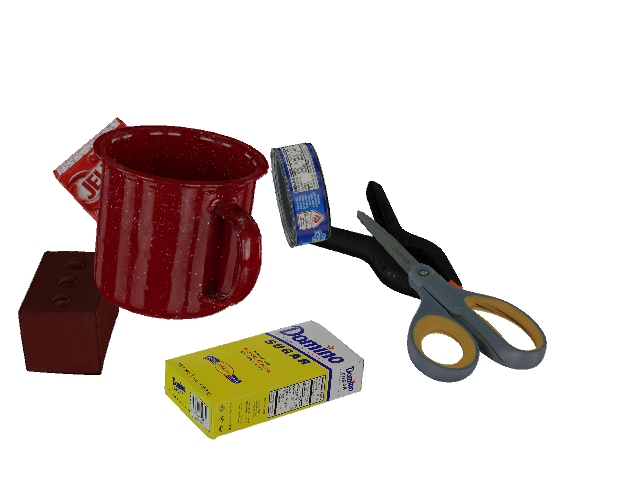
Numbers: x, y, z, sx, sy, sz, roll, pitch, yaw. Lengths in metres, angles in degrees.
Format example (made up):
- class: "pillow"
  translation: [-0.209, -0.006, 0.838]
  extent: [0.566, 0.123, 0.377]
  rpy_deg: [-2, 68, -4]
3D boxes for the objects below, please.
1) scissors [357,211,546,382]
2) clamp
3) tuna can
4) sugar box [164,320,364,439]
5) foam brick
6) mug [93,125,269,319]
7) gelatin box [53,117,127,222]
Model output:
- class: "scissors"
  translation: [0.062, 0.037, 0.727]
  extent: [0.096, 0.016, 0.202]
  rpy_deg: [-25, 41, -34]
- class: "clamp"
  translation: [0.072, 0.011, 1.242]
  extent: [0.164, 0.036, 0.210]
  rpy_deg: [-20, 50, -38]
- class: "tuna can"
  translation: [-0.017, -0.039, 0.900]
  extent: [0.033, 0.086, 0.086]
  rpy_deg: [-11, 2, -8]
- class: "sugar box"
  translation: [-0.054, 0.132, 1.049]
  extent: [0.175, 0.048, 0.093]
  rpy_deg: [-16, 33, -32]
- class: "foam brick"
  translation: [-0.173, 0.049, 0.741]
  extent: [0.053, 0.051, 0.078]
  rpy_deg: [1, 31, -1]
- class: "mug"
  translation: [-0.071, -0.005, 0.571]
  extent: [0.093, 0.081, 0.117]
  rpy_deg: [-12, 31, -43]
- class: "gelatin box"
  translation: [-0.215, -0.069, 1.093]
  extent: [0.089, 0.073, 0.030]
  rpy_deg: [-41, 29, -5]
